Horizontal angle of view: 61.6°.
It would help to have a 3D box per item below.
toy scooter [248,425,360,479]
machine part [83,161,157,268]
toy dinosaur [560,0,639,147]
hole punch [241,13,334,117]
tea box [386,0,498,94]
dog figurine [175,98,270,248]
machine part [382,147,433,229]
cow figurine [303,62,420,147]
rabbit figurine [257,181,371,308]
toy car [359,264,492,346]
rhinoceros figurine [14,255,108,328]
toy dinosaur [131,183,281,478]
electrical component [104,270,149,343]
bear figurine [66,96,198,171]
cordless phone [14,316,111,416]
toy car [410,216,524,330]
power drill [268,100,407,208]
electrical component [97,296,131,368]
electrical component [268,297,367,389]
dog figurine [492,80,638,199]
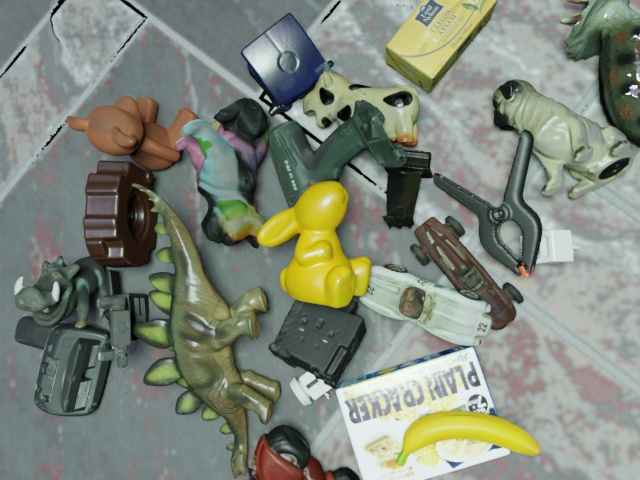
[{"bbox_3d":[-0.040,0.368,0.799,0.184,0.075,0.135,40,96,-15],"label":"toy scooter"},{"bbox_3d":[-0.308,-0.039,0.846,0.056,0.179,0.179,0,83,5],"label":"machine part"},{"bbox_3d":[0.489,-0.234,0.809,0.192,0.131,0.404,-14,86,17],"label":"toy dinosaur"},{"bbox_3d":[-0.058,-0.293,0.891,0.142,0.092,0.116,-39,84,-3],"label":"hole punch"},{"bbox_3d":[0.195,-0.339,0.876,0.098,0.068,0.169,37,89,9],"label":"tea box"},{"bbox_3d":[-0.127,-0.096,0.862,0.191,0.108,0.219,-33,98,-29],"label":"dog figurine"},{"bbox_3d":[0.136,-0.085,0.861,0.084,0.039,0.139,13,73,4],"label":"machine part"},{"bbox_3d":[0.063,-0.214,0.861,0.195,0.085,0.127,6,92,21],"label":"cow figurine"},{"bbox_3d":[-0.002,-0.002,0.786,0.163,0.122,0.173,13,108,33],"label":"rabbit figurine"},{"bbox_3d":[0.156,0.095,0.806,0.202,0.056,0.073,20,107,23],"label":"toy car"},{"bbox_3d":[-0.392,0.077,0.834,0.073,0.190,0.112,11,103,4],"label":"rhinoceros figurine"},{"bbox_3d":[-0.179,0.137,0.819,0.199,0.105,0.470,-9,93,8],"label":"toy dinosaur"},{"bbox_3d":[-0.316,0.106,0.876,0.048,0.074,0.119,-8,79,6],"label":"electrical component"},{"bbox_3d":[-0.292,-0.183,0.848,0.120,0.195,0.132,18,84,12],"label":"bear figurine"},{"bbox_3d":[-0.444,0.203,0.885,0.184,0.088,0.146,10,85,19],"label":"cordless phone"},{"bbox_3d":[0.225,0.051,0.831,0.089,0.053,0.202,-38,81,4],"label":"toy car"},{"bbox_3d":[0.028,-0.098,0.820,0.207,0.086,0.232,-29,88,43],"label":"power drill"},{"bbox_3d":[-0.308,0.135,0.802,0.045,0.078,0.102,-1,88,-22],"label":"electrical component"},{"bbox_3d":[0.003,0.139,0.820,0.115,0.058,0.134,22,66,20],"label":"electrical component"},{"bbox_3d":[0.373,-0.173,0.829,0.172,0.121,0.191,3,53,-33],"label":"dog figurine"}]
